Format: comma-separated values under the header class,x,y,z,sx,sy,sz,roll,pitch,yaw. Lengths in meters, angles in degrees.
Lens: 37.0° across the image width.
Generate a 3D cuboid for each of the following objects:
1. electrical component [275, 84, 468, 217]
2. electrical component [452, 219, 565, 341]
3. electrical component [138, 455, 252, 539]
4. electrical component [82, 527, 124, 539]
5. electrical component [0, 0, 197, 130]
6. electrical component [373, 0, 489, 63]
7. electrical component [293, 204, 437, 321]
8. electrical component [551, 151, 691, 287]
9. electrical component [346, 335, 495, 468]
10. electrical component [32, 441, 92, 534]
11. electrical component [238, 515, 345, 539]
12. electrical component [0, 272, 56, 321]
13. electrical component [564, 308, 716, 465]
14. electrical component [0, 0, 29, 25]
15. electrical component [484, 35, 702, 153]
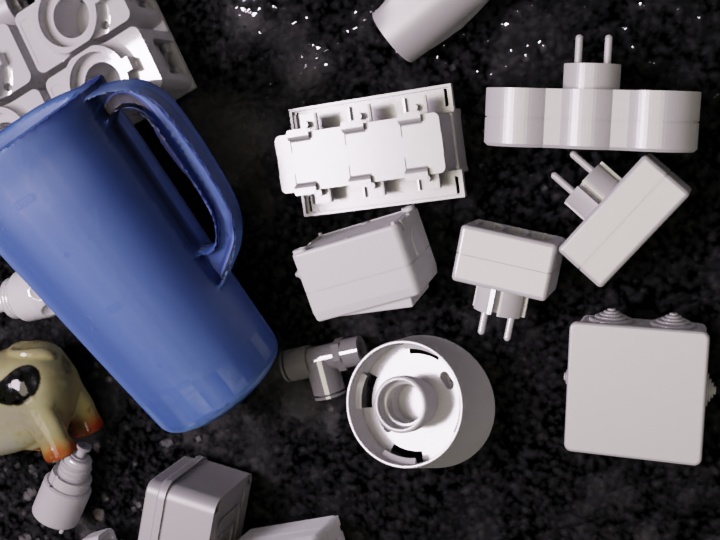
class,x,y,z,sx,sy,sz,roll,pitch,yaw
electrical component,0.007,-0.082,0.753,0.121,0.063,0.078,-6,96,20
electrical component,0.100,0.010,0.743,0.066,0.047,0.076,13,102,17
electrical component,-0.132,0.209,0.834,0.057,0.078,0.113,14,102,14
electrical component,-0.220,0.258,0.883,0.057,0.058,0.078,-19,92,17
electrical component,-0.235,-0.145,0.828,0.186,0.060,0.105,-26,89,20
electrical component,0.041,-0.197,0.734,0.077,0.044,0.079,-37,85,20
electrical component,0.000,0.000,0.766,0.096,0.062,0.061,-16,100,20
electrical component,0.162,-0.046,0.713,0.076,0.047,0.083,43,109,9
electrical component,0.042,0.097,0.778,0.099,0.064,0.099,-2,86,26
electrical component,-0.241,0.177,0.887,0.040,0.040,0.078,29,106,13
electrical component,-0.048,0.229,0.818,0.096,0.061,0.061,-14,93,20
electrical component,-0.272,0.021,0.874,0.062,0.043,0.043,-12,94,21
electrical component,0.187,0.077,0.722,0.100,0.048,0.099,4,99,19
electrical component,-0.295,-0.199,0.852,0.065,0.044,0.044,-18,91,16
electrical component,0.151,-0.116,0.704,0.138,0.052,0.073,4,99,18
